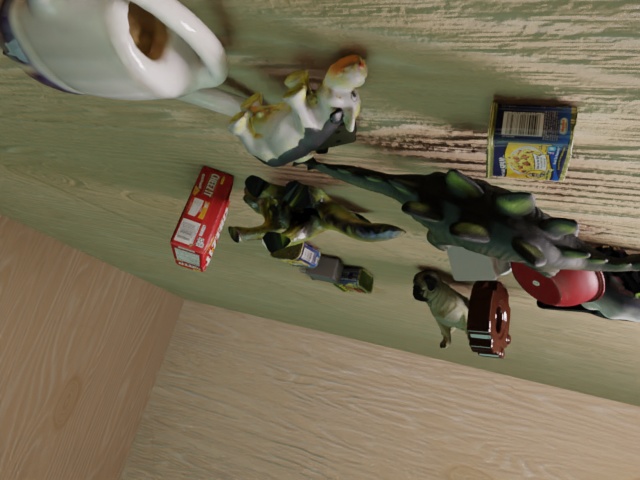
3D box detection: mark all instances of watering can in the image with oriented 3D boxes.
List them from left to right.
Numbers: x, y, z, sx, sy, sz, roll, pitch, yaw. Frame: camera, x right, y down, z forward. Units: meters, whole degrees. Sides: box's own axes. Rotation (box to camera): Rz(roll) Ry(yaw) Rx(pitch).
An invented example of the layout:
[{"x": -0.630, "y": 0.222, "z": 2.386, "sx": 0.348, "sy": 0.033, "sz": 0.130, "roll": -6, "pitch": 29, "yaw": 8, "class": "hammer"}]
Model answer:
[{"x": -0.198, "y": -0.199, "z": 0.589, "sx": 0.224, "sy": 0.105, "sz": 0.344, "roll": 7, "pitch": -10, "yaw": 20, "class": "watering can"}]

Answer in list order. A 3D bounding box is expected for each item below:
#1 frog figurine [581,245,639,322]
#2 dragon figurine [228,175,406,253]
[{"x": 0.497, "y": 0.090, "z": 0.851, "sx": 0.137, "sy": 0.125, "sz": 0.156, "roll": -7, "pitch": -33, "yaw": 9, "class": "frog figurine"}, {"x": 0.003, "y": -0.045, "z": 0.895, "sx": 0.412, "sy": 0.121, "sz": 0.244, "roll": 13, "pitch": 12, "yaw": 32, "class": "dragon figurine"}]
